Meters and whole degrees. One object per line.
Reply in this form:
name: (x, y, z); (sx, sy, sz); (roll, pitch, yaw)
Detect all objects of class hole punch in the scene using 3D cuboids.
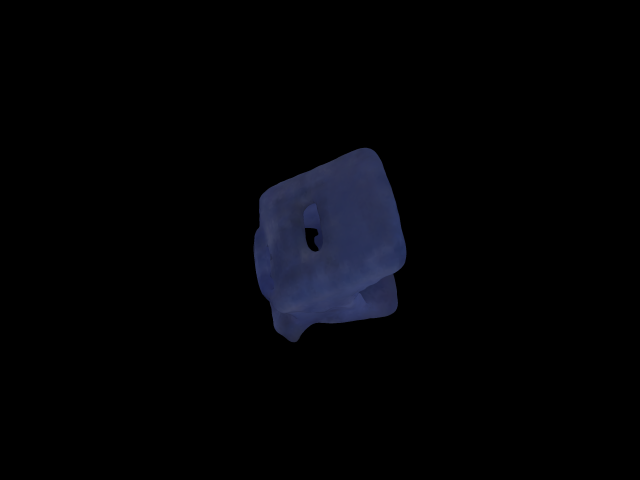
hole punch: (0.004, 0.001, 0.400); (0.101, 0.091, 0.108); (-8, 56, -5)
